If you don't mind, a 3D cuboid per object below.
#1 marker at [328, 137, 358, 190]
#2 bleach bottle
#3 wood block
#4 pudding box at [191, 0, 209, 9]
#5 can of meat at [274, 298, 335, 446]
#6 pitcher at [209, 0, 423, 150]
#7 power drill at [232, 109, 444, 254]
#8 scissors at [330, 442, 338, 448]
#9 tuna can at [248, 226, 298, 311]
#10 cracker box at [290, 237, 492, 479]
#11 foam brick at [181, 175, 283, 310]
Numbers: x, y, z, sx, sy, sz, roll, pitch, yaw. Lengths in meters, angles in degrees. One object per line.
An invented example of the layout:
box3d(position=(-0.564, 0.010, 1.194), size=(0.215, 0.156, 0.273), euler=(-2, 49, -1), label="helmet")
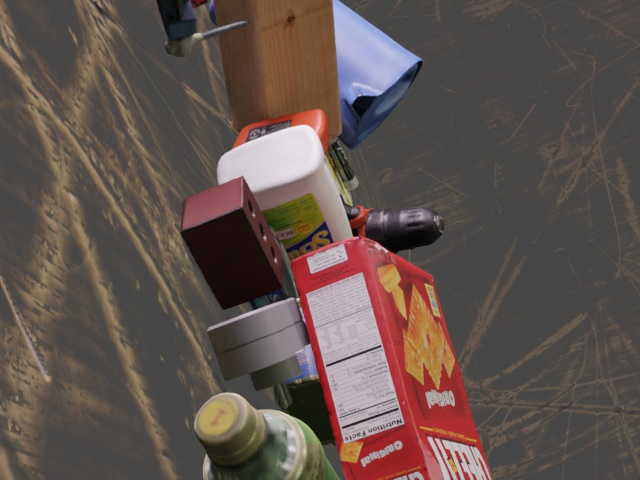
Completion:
box3d(position=(0.019, -0.111, 1.328), size=(0.020, 0.020, 0.121), euler=(-102, 168, -49), label="marker")
box3d(position=(-0.007, 0.001, 1.028), size=(0.250, 0.103, 0.068), euler=(59, 18, -49), label="bleach bottle")
box3d(position=(-0.042, -0.193, 1.062), size=(0.090, 0.090, 0.206), euler=(45, -29, 41), label="wood block")
box3d(position=(-0.152, -0.294, 1.054), size=(0.090, 0.039, 0.113), euler=(56, 17, -64), label="pudding box")
box3d(position=(-0.007, 0.113, 0.902), size=(0.102, 0.057, 0.084), euler=(61, 13, -46), label="can of meat")
box3d(position=(-0.006, -0.230, 1.264), size=(0.243, 0.144, 0.149), euler=(40, -23, 7), label="pitcher")
box3d(position=(0.011, -0.044, 1.061), size=(0.187, 0.185, 0.057), euler=(54, 37, -40), label="power drill")
box3d(position=(0.053, 0.197, 1.044), size=(0.016, 0.096, 0.201), euler=(22, -29, 39), label="scissors")
box3d(position=(-0.045, 0.033, 0.935), size=(0.086, 0.034, 0.086), euler=(-21, 90, -83), label="tuna can")
box3d(position=(0.064, 0.117, 0.839), size=(0.164, 0.072, 0.214), euler=(29, 42, -61), label="cracker box")
box3d(position=(-0.065, 0.003, 0.803), size=(0.053, 0.051, 0.078), euler=(-97, 165, -59), label="foam brick")
